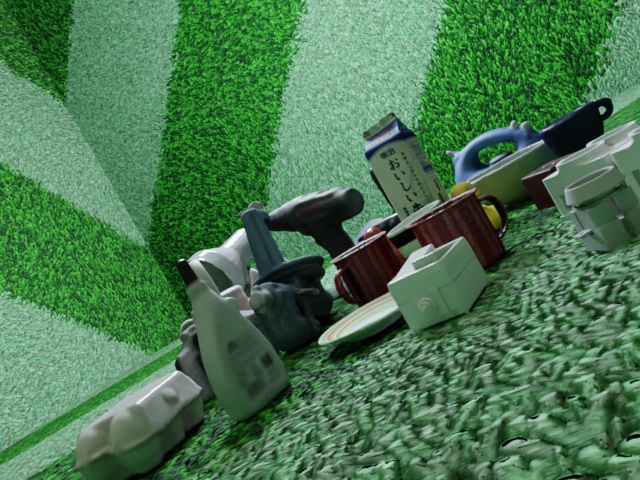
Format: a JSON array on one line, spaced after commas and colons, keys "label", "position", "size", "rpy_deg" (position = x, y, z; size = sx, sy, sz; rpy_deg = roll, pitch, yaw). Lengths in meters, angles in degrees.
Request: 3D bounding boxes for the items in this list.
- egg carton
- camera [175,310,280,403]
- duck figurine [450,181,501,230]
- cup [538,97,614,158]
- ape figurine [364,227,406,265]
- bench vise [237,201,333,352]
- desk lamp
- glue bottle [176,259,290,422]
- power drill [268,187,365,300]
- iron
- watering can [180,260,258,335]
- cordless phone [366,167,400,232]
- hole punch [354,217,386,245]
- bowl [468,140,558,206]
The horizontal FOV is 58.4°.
[{"label": "egg carton", "position": [-0.197, 0.209, 0.644], "size": [0.107, 0.069, 0.150], "rpy_deg": [-30, 1, 16]}, {"label": "camera", "position": [-0.157, 0.165, 0.862], "size": [0.143, 0.101, 0.136], "rpy_deg": [-30, 1, -30]}, {"label": "duck figurine", "position": [0.232, -0.050, 0.873], "size": [0.077, 0.086, 0.105], "rpy_deg": [-29, 1, 23]}, {"label": "cup", "position": [0.403, -0.153, 0.865], "size": [0.118, 0.095, 0.091], "rpy_deg": [-30, 1, -2]}, {"label": "ape figurine", "position": [0.101, 0.022, 0.897], "size": [0.078, 0.092, 0.076], "rpy_deg": [-30, 1, -29]}, {"label": "bench vise", "position": [-0.057, 0.039, 0.853], "size": [0.121, 0.220, 0.207], "rpy_deg": [-30, 1, 0]}, {"label": "desk lamp", "position": [-0.148, 0.091, 1.144], "size": [0.117, 0.213, 0.204], "rpy_deg": [-29, 1, 38]}, {"label": "glue bottle", "position": [-0.101, 0.095, 0.594], "size": [0.037, 0.173, 0.078], "rpy_deg": [-29, 1, 41]}, {"label": "power drill", "position": [0.010, 0.004, 1.089], "size": [0.229, 0.208, 0.076], "rpy_deg": [-29, 1, 39]}, {"label": "iron", "position": [0.375, -0.168, 1.165], "size": [0.119, 0.141, 0.257], "rpy_deg": [-31, 1, -42]}, {"label": "watering can", "position": [-0.169, 0.116, 1.017], "size": [0.173, 0.194, 0.100], "rpy_deg": [-30, 1, -34]}, {"label": "cordless phone", "position": [0.138, -0.057, 1.124], "size": [0.094, 0.185, 0.147], "rpy_deg": [-31, 1, -41]}, {"label": "hole punch", "position": [0.110, 0.012, 1.266], "size": [0.101, 0.091, 0.108], "rpy_deg": [-30, 1, -29]}, {"label": "bowl", "position": [0.339, -0.106, 0.981], "size": [0.167, 0.075, 0.167], "rpy_deg": [-30, 1, 1]}]
